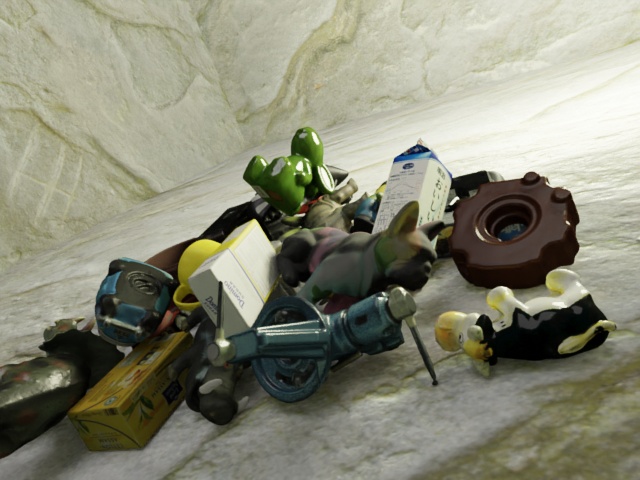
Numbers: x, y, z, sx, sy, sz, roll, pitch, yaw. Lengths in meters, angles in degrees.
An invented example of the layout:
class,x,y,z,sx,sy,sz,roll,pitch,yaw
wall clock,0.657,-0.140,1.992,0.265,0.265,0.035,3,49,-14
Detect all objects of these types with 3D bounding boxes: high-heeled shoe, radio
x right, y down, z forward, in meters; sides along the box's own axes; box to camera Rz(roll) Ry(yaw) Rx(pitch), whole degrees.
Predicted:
class,x,y,z,sx,sy,sz,roll,pitch,yaw
high-heeled shoe,-0.041,-0.099,1.163,0.249,0.086,0.145,-18,29,-7
radio,-0.173,0.010,1.139,0.073,0.131,0.230,-18,17,16

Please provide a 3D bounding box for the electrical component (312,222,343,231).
class,x,y,z,sx,sy,sz,roll,pitch,yaw
electrical component,-0.002,-0.003,0.934,0.094,0.021,0.063,-24,30,16

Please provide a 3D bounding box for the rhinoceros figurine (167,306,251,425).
class,x,y,z,sx,sy,sz,roll,pitch,yaw
rhinoceros figurine,-0.135,0.157,0.708,0.112,0.073,0.190,-30,34,16

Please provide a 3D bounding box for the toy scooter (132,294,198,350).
class,x,y,z,sx,sy,sz,roll,pitch,yaw
toy scooter,-0.246,0.133,0.922,0.135,0.075,0.184,-36,13,1

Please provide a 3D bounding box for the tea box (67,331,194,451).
class,x,y,z,sx,sy,sz,roll,pitch,yaw
tea box,-0.243,0.203,0.739,0.098,0.068,0.170,-14,20,27

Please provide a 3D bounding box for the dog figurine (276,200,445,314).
class,x,y,z,sx,sy,sz,roll,pitch,yaw
dog figurine,0.059,0.015,0.741,0.219,0.108,0.192,-40,47,18

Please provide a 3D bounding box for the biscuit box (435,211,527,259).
class,x,y,z,sx,sy,sz,roll,pitch,yaw
biscuit box,0.240,-0.014,0.861,0.203,0.059,0.063,-10,20,34

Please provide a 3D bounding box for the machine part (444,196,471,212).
class,x,y,z,sx,sy,sz,roll,pitch,yaw
machine part,0.229,-0.036,0.934,0.139,0.084,0.039,-13,43,51

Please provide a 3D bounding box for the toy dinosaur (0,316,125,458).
class,x,y,z,sx,sy,sz,roll,pitch,yaw
toy dinosaur,-0.377,0.200,0.719,0.192,0.131,0.405,-30,7,-10

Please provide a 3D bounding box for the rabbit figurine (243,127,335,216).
class,x,y,z,sx,sy,sz,roll,pitch,yaw
rabbit figurine,-0.039,-0.143,1.077,0.121,0.159,0.170,2,54,54

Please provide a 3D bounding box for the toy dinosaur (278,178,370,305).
class,x,y,z,sx,sy,sz,roll,pitch,yaw
toy dinosaur,0.024,-0.010,1.042,0.199,0.105,0.472,-28,19,2

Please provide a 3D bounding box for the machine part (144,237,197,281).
class,x,y,z,sx,sy,sz,roll,pitch,yaw
machine part,-0.303,0.066,1.198,0.201,0.087,0.201,-22,16,-2

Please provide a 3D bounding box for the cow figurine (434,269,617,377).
class,x,y,z,sx,sy,sz,roll,pitch,yaw
cow figurine,0.207,0.097,0.559,0.167,0.068,0.098,-19,23,8

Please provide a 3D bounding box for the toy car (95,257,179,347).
class,x,y,z,sx,sy,sz,roll,pitch,yaw
toy car,-0.284,0.106,0.807,0.103,0.109,0.162,-60,20,25

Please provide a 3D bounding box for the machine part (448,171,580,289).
class,x,y,z,sx,sy,sz,roll,pitch,yaw
machine part,0.262,-0.014,0.735,0.179,0.056,0.179,-22,42,21

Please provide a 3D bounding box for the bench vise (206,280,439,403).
class,x,y,z,sx,sy,sz,roll,pitch,yaw
bench vise,-0.013,0.112,0.596,0.224,0.129,0.240,-18,-17,35

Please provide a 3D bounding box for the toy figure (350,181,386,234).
class,x,y,z,sx,sy,sz,roll,pitch,yaw
toy figure,0.114,-0.052,0.933,0.180,0.089,0.082,-31,-3,-46

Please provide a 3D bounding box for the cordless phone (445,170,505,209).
class,x,y,z,sx,sy,sz,roll,pitch,yaw
cordless phone,0.291,-0.091,1.040,0.147,0.088,0.184,-12,8,27
